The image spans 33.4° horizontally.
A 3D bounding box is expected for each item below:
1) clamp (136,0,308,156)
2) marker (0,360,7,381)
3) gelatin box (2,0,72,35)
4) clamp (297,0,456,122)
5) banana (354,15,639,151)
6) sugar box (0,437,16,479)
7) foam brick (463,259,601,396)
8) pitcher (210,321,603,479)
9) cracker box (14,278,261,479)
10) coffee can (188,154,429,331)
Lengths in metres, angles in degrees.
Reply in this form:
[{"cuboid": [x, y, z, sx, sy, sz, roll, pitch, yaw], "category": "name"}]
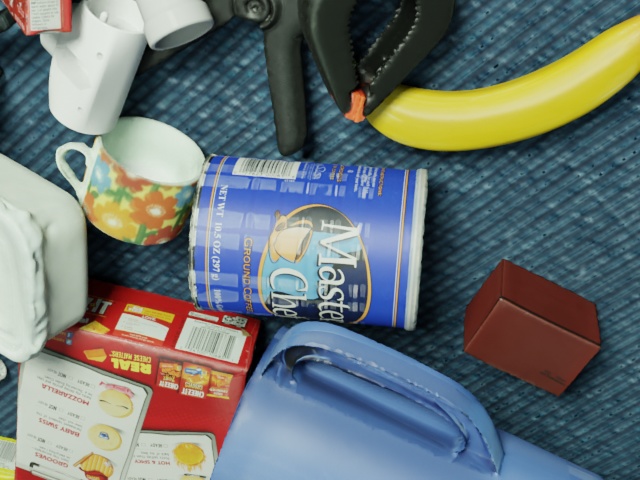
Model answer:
[{"cuboid": [-0.028, -0.133, 0.639, 0.120, 0.039, 0.172, 33, 124, -10], "category": "clamp"}, {"cuboid": [-0.299, 0.125, 0.852, 0.121, 0.020, 0.020, -28, 114, 22], "category": "marker"}, {"cuboid": [-0.169, -0.169, 0.612, 0.030, 0.089, 0.073, -11, 128, -26], "category": "gelatin box"}, {"cuboid": [0.050, -0.162, 0.589, 0.164, 0.036, 0.210, -6, 130, -19], "category": "clamp"}, {"cuboid": [0.109, -0.090, 0.648, 0.198, 0.037, 0.069, -6, 121, 12], "category": "banana"}, {"cuboid": [-0.296, 0.238, 0.907, 0.093, 0.048, 0.176, 13, 126, 0], "category": "sugar box"}, {"cuboid": [0.143, 0.060, 0.727, 0.078, 0.051, 0.053, 26, 122, -8], "category": "foam brick"}, {"cuboid": [0.058, 0.152, 0.685, 0.243, 0.149, 0.145, 21, 85, 7], "category": "pitcher"}, {"cuboid": [-0.141, 0.139, 0.807, 0.164, 0.072, 0.214, 13, 123, 1], "category": "cracker box"}, {"cuboid": [-0.004, 0.001, 0.682, 0.140, 0.102, 0.103, 5, 122, 5], "category": "coffee can"}]
